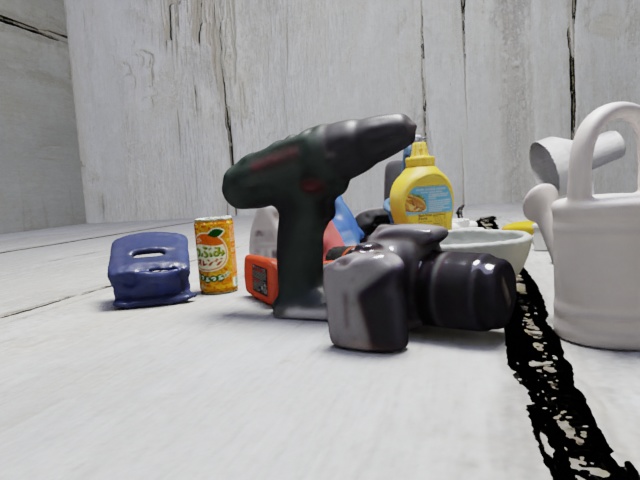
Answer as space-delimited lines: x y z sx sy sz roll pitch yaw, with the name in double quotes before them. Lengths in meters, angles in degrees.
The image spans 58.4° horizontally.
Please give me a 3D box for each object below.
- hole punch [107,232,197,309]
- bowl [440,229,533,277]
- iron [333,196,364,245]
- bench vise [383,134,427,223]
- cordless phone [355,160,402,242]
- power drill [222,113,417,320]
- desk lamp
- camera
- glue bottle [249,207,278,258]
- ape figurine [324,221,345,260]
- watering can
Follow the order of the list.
"hole punch" -0.223 0.037 0.763 0.109 0.091 0.101 -5 6 -14
"bowl" 0.160 0.031 0.663 0.167 0.075 0.167 -3 6 1
"iron" -0.020 -0.031 1.069 0.118 0.141 0.259 0 7 32
"bench vise" 0.160 -0.082 1.080 0.122 0.220 0.207 -6 6 -23
"cordless phone" 0.136 -0.082 1.264 0.148 0.185 0.094 -7 7 -29
"power drill" 0.000 -0.022 0.624 0.228 0.208 0.076 -1 6 27
"desk lamp" 0.536 -0.110 1.161 0.203 0.213 0.118 -4 6 -3
"camera" 0.094 0.037 0.513 0.136 0.101 0.144 1 7 38
"glue bottle" -0.080 -0.029 0.920 0.077 0.173 0.037 0 7 33
"ape figurine" 0.009 0.003 0.954 0.078 0.092 0.075 -8 7 -36
"watering can" 0.240 -0.016 0.482 0.101 0.194 0.172 -9 8 -42
